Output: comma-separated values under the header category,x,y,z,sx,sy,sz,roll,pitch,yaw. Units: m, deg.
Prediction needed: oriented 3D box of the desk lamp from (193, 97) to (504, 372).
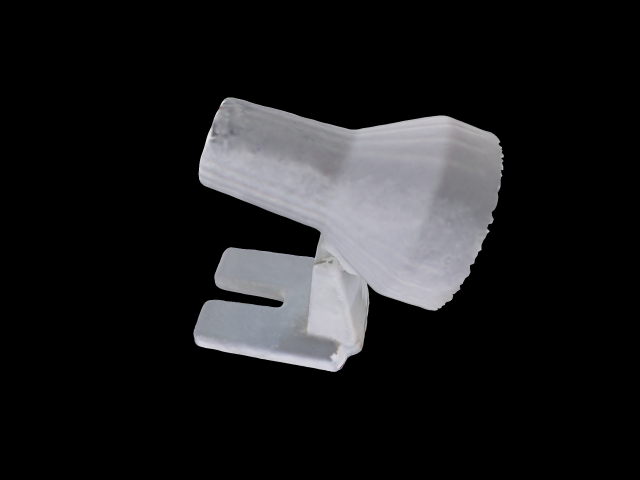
category,x,y,z,sx,sy,sz,roll,pitch,yaw
desk lamp,0.004,0.001,0.400,0.203,0.214,0.118,7,50,6
